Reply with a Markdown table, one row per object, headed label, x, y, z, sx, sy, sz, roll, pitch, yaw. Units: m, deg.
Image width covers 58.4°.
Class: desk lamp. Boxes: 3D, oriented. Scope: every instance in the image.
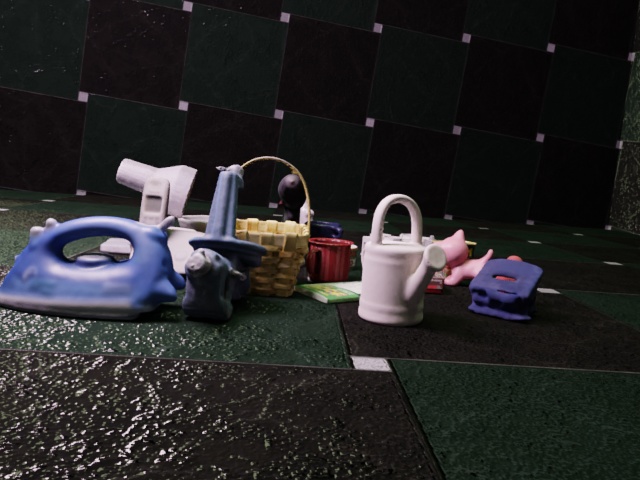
| label | x | y | z | sx | sy | sz | roll | pitch | yaw |
| --- | --- | --- | --- | --- | --- | --- | --- | --- | --- |
| desk lamp | -0.389 | -0.075 | 1.318 | 0.203 | 0.213 | 0.118 | 3 | 7 | -10 |

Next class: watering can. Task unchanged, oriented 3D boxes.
| label | x | y | z | sx | sy | sz | roll | pitch | yaw |
| --- | --- | --- | --- | --- | --- | --- | --- | --- | --- |
| watering can | 0.122 | 0.028 | 0.877 | 0.172 | 0.194 | 0.101 | 10 | 9 | 36 |

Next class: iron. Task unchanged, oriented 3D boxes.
| label | x | y | z | sx | sy | sz | roll | pitch | yaw |
| --- | --- | --- | --- | --- | --- | --- | --- | --- | --- |
| iron | -0.324 | 0.029 | 0.807 | 0.258 | 0.141 | 0.118 | 4 | 7 | -6 |

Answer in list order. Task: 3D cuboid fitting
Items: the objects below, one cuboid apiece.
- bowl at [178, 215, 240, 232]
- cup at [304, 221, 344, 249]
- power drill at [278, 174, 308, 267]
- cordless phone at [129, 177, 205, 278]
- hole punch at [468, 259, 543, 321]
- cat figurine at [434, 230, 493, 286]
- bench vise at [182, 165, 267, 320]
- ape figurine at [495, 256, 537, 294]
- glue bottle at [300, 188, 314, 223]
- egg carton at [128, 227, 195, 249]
| label | x | y | z | sx | sy | sz | roll | pitch | yaw |
| --- | --- | --- | --- | --- | --- | --- | --- | --- | --- |
| bowl | -0.289 | -0.021 | 1.511 | 0.167 | 0.075 | 0.167 | 4 | 7 | 0 |
| cup | 0.013 | 0.005 | 1.405 | 0.092 | 0.095 | 0.117 | -2 | 9 | -42 |
| power drill | -0.065 | -0.048 | 1.319 | 0.075 | 0.208 | 0.229 | 4 | 7 | -2 |
| cordless phone | -0.278 | -0.023 | 1.083 | 0.147 | 0.185 | 0.094 | 5 | 7 | 6 |
| hole punch | 0.318 | 0.083 | 0.977 | 0.108 | 0.091 | 0.101 | 9 | 9 | 34 |
| cat figurine | 0.304 | 0.039 | 1.214 | 0.127 | 0.118 | 0.067 | 7 | 8 | 21 |
| bench vise | -0.135 | -0.001 | 0.849 | 0.121 | 0.220 | 0.207 | 3 | 7 | -10 |
| ape figurine | 0.358 | 0.075 | 1.059 | 0.076 | 0.092 | 0.077 | -2 | 10 | -42 |
| glue bottle | -0.044 | -0.053 | 1.522 | 0.077 | 0.173 | 0.037 | 11 | 10 | 44 |
| egg carton | -0.334 | 0.011 | 1.248 | 0.107 | 0.069 | 0.151 | 7 | 8 | 22 |
